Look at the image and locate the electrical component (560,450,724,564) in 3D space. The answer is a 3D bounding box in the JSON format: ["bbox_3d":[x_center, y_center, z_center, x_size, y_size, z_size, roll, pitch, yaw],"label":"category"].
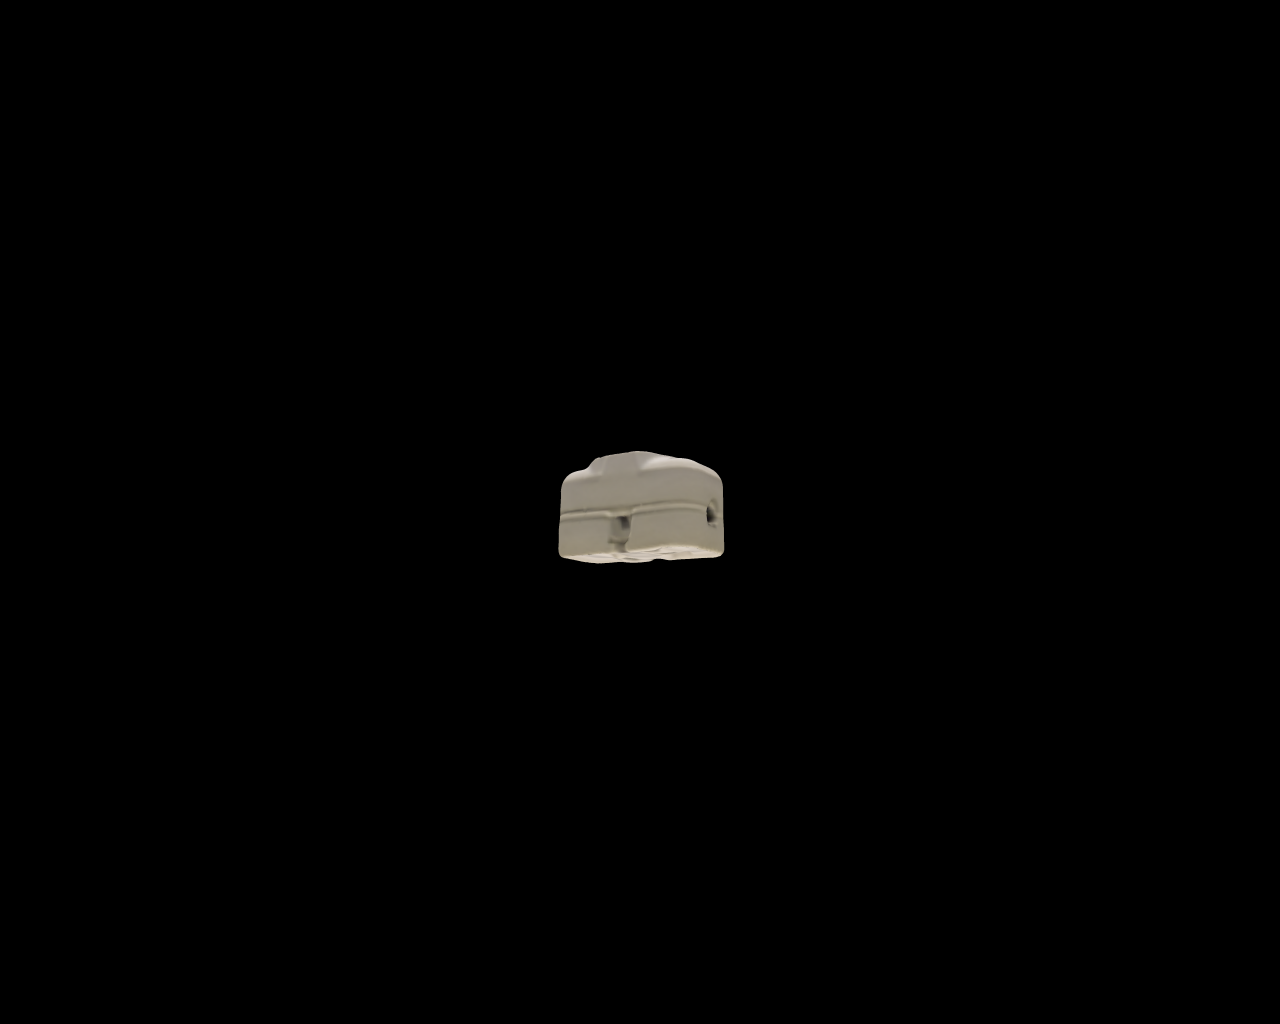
[{"bbox_3d":[0.001,-0.003,0.650,0.095,0.059,0.054,-5,-11,28],"label":"electrical component"}]
